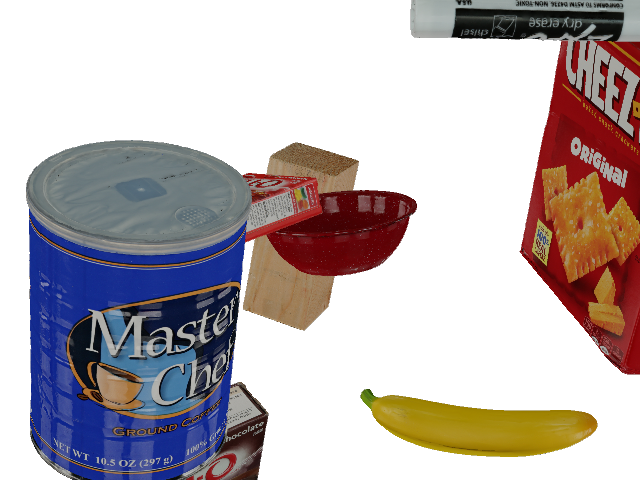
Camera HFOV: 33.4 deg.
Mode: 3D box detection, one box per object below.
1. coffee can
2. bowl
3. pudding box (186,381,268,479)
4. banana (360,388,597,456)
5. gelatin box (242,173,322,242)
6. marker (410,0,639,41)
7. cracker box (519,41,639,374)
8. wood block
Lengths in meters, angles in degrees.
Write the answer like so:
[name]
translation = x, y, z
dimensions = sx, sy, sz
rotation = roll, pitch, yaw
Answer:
[coffee can]
translation = -0.091, 0.035, 0.524
dimensions = 0.102, 0.140, 0.103
rotation = 6, 29, -4
[bowl]
translation = 0.018, -0.005, 1.061
dimensions = 0.162, 0.055, 0.162
rotation = -6, 16, 2
[pudding box]
translation = -0.092, 0.150, 0.690
dimensions = 0.113, 0.090, 0.039
rotation = -22, 51, -32
[banana]
translation = 0.127, 0.148, 0.870
dimensions = 0.198, 0.037, 0.069
rotation = 7, 28, 7
[gelatin box]
translation = -0.054, -0.026, 0.767
dimensions = 0.073, 0.030, 0.089
rotation = -21, 18, -34
[marker]
translation = 0.095, -0.086, 0.410
dimensions = 0.121, 0.020, 0.020
rotation = 1, 0, -1
[cracker box]
translation = 0.215, -0.040, 0.738
dimensions = 0.072, 0.214, 0.164
rotation = -7, 34, -15
[wood block]
translation = -0.026, -0.007, 1.340
dimensions = 0.090, 0.206, 0.090
rotation = 18, 23, 15
